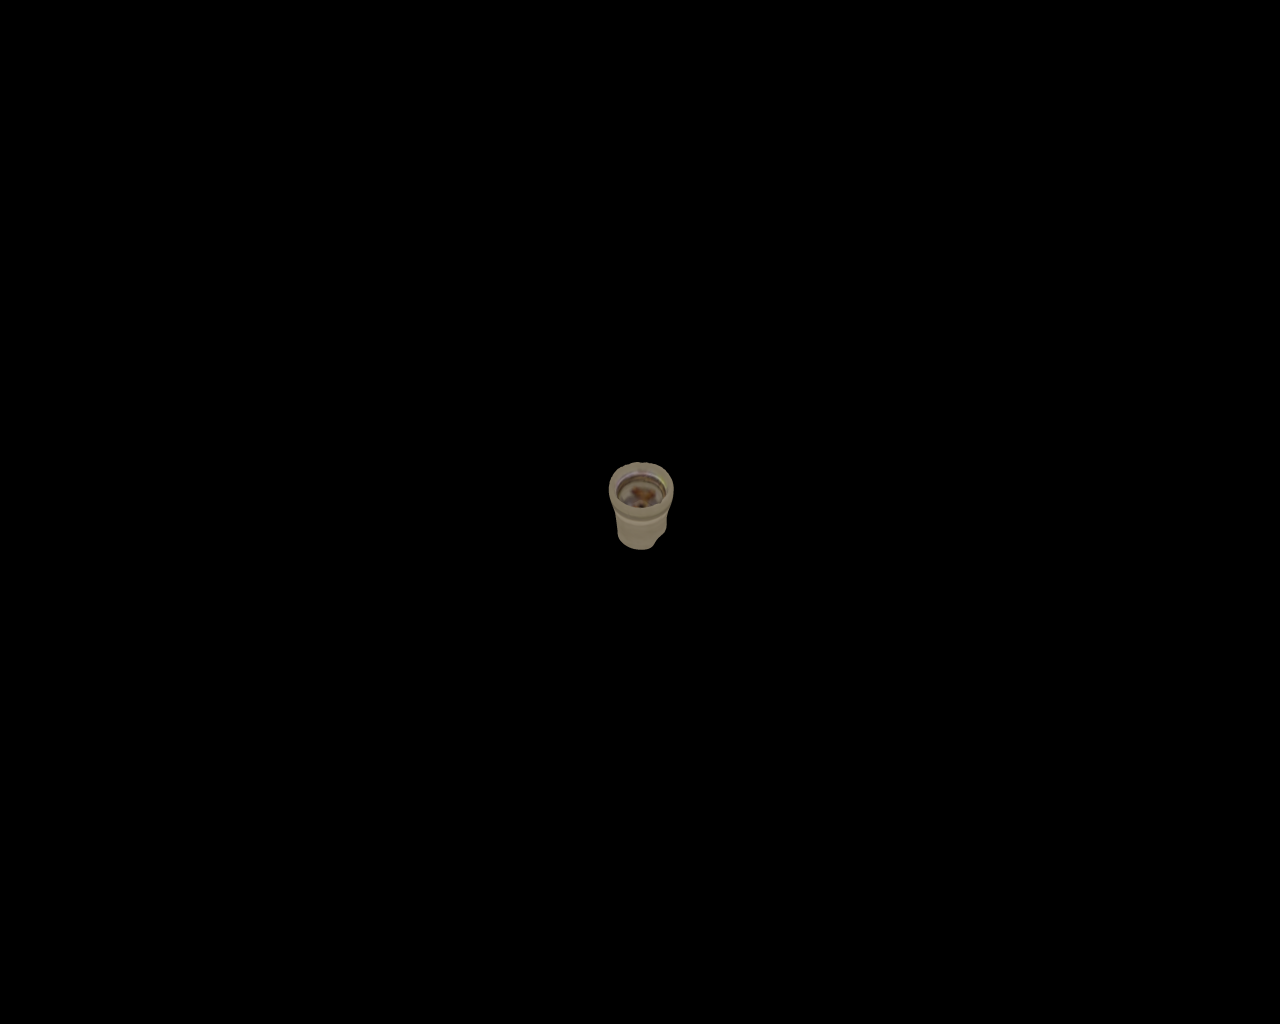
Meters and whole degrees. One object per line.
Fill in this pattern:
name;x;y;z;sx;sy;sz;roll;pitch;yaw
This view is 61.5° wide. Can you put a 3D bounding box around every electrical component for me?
electrical component;0.001;-0.003;0.650;0.040;0.040;0.046;0;-39;0
